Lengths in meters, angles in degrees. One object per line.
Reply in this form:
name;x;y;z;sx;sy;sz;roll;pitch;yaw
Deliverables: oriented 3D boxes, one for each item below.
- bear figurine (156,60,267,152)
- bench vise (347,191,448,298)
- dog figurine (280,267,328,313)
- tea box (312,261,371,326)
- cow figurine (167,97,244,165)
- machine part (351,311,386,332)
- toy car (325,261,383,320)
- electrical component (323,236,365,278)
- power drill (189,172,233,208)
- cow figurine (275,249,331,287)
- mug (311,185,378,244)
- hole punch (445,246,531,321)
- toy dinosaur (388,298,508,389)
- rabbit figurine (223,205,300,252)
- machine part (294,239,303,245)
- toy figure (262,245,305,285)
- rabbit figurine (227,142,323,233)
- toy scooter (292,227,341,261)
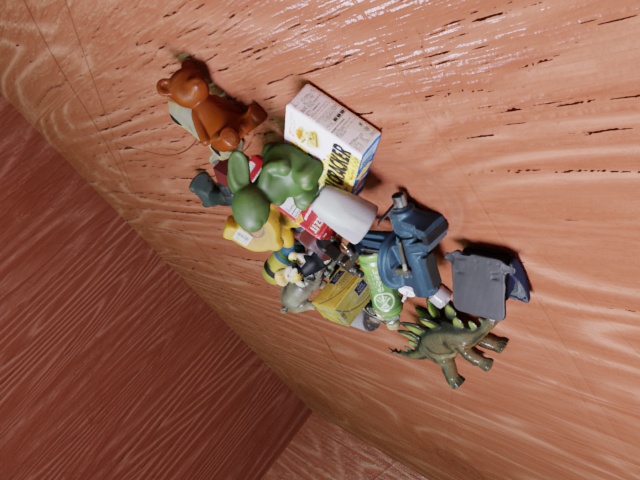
bear figurine;-0.224;-0.278;1.089;0.195;0.120;0.132;53;152;-16
bench vise;0.134;0.007;1.042;0.241;0.129;0.223;8;139;47
dog figurine;-0.051;0.125;1.507;0.121;0.172;0.190;27;164;6
tea box;0.073;0.112;1.268;0.098;0.169;0.068;5;141;53
cow figurine;-0.260;-0.254;1.232;0.195;0.085;0.127;37;152;2
machine part;0.093;0.207;1.540;0.243;0.079;0.079;11;144;53
toy car;0.103;0.121;1.362;0.202;0.073;0.056;38;158;7
electrical component;0.048;0.031;1.089;0.078;0.045;0.102;36;-179;-27
power drill;-0.272;-0.138;1.495;0.208;0.086;0.231;10;146;40
cow figurine;-0.032;0.063;1.349;0.098;0.167;0.068;20;145;45
mug;0.038;-0.056;0.972;0.107;0.080;0.109;32;-175;-11
hole punch;0.301;0.068;0.946;0.142;0.092;0.115;15;116;53
toy dinosaur;0.286;0.239;1.263;0.199;0.105;0.471;45;150;10
rabbit figurine;-0.116;-0.055;1.209;0.162;0.173;0.121;23;117;-9
machine part;-0.101;-0.011;1.360;0.139;0.084;0.039;16;107;28
toy figure;-0.096;0.046;1.452;0.089;0.082;0.180;13;133;-18
rabbit figurine;-0.099;-0.097;0.964;0.159;0.170;0.121;41;158;2
toy scooter;-0.003;-0.004;1.289;0.184;0.075;0.135;42;-179;34
